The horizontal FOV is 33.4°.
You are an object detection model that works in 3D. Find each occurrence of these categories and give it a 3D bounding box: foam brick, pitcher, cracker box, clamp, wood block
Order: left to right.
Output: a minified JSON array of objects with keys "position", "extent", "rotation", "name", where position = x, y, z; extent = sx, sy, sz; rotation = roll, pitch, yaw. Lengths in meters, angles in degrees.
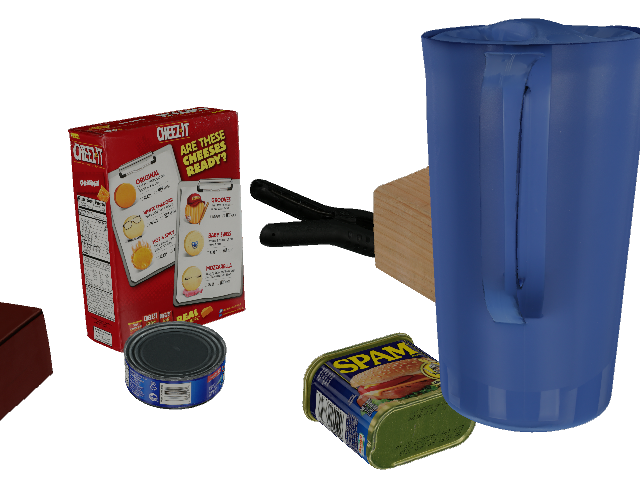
[{"position":[-0.225,0.082,0.711],"extent":[0.053,0.051,0.078],"rotation":[7,29,23],"name":"foam brick"},{"position":[-0.159,-0.016,1.061],"extent":[0.072,0.214,0.163],"rotation":[13,21,43],"name":"cracker box"},{"position":[0.018,-0.012,1.209],"extent":[0.210,0.036,0.164],"rotation":[14,21,-6],"name":"clamp"},{"position":[0.148,0.012,0.976],"extent":[0.090,0.090,0.206],"rotation":[-22,34,-31],"name":"wood block"},{"position":[0.124,-0.009,0.645],"extent":[0.149,0.243,0.145],"rotation":[-9,17,-25],"name":"pitcher"}]

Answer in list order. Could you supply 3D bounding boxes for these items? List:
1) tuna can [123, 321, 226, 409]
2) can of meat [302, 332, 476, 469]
[{"position":[-0.123,0.105,0.900],"extent":[0.086,0.034,0.086],"rotation":[4,28,-2],"name":"tuna can"},{"position":[0.052,0.117,0.778],"extent":[0.101,0.057,0.084],"rotation":[-12,27,-31],"name":"can of meat"}]
